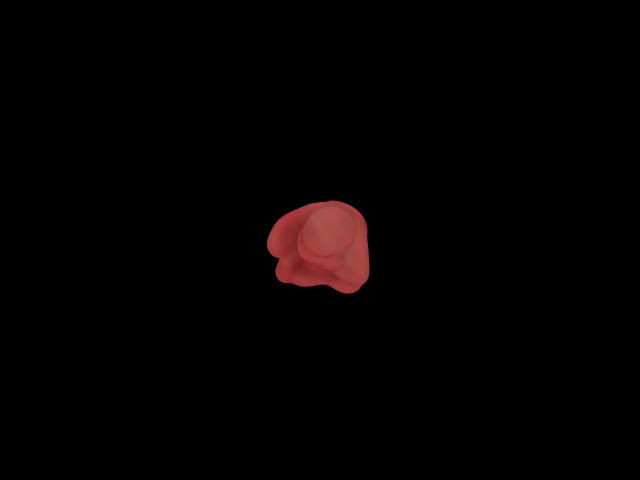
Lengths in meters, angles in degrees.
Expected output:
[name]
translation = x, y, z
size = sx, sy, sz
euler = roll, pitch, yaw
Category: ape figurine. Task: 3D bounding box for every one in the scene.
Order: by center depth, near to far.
[ape figurine]
translation = 0.004, 0.001, 0.400
size = 0.076, 0.092, 0.077
euler = -43, 78, -11
